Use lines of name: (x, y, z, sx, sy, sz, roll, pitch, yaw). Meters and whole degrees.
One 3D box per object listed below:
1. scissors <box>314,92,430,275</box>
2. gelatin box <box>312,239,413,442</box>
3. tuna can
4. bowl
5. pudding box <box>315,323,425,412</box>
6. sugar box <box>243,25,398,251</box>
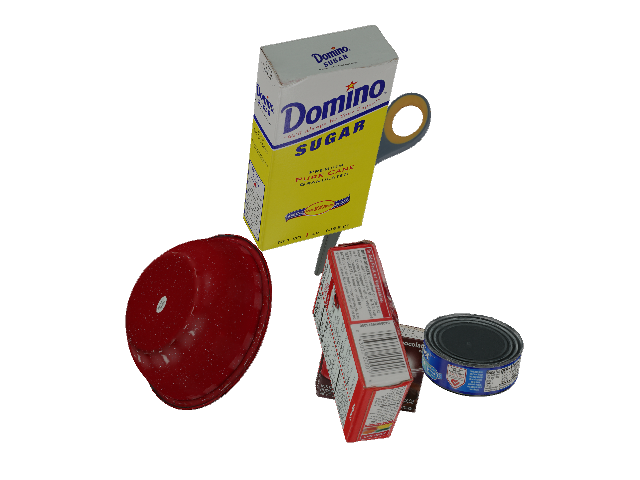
scissors: (0.051, -0.062, 1.000, 0.096, 0.202, 0.016, 4, -12, 8)
gelatin box: (0.022, 0.056, 0.591, 0.030, 0.089, 0.073, -7, -32, -12)
tuna can: (0.131, 0.099, 0.924, 0.086, 0.034, 0.086, 3, 26, -1)
bowl: (-0.118, 0.061, 0.919, 0.162, 0.162, 0.055, 0, -20, 44)
pudding box: (0.057, 0.132, 1.162, 0.113, 0.090, 0.039, 9, 23, -3)
sugar box: (-0.003, -0.072, 0.796, 0.093, 0.048, 0.176, -15, -35, -20)
